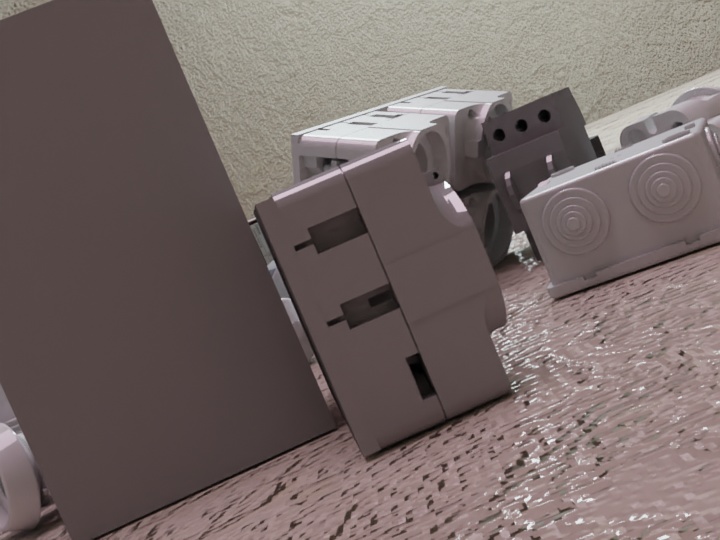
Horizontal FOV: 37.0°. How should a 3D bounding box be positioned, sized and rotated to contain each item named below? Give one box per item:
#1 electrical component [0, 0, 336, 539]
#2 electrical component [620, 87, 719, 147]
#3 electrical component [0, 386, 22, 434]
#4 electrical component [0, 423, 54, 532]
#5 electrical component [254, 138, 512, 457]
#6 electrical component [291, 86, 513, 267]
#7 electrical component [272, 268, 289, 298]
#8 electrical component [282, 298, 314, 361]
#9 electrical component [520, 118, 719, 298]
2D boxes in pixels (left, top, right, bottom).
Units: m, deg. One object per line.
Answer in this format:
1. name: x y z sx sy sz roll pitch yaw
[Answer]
1. electrical component: -0.097 -0.005 0.423 0.105 0.186 0.060 -24 4 -8
2. electrical component: 0.190 -0.071 0.611 0.057 0.058 0.078 -29 7 -35
3. electrical component: -0.164 0.082 0.526 0.043 0.062 0.043 -23 4 2
4. electrical component: -0.138 0.085 0.474 0.055 0.048 0.066 -17 -1 -39
5. electrical component: 0.005 0.005 0.415 0.062 0.089 0.150 -23 4 -5
6. electrical component: 0.037 -0.044 0.650 0.060 0.105 0.186 8 20 29
7. electrical component: 0.000 0.000 0.713 0.138 0.074 0.052 -51 -17 -50
8. electrical component: -0.061 0.043 0.622 0.078 0.040 0.040 -20 5 38
9. electrical component: 0.128 -0.032 0.503 0.100 0.048 0.100 -21 4 22
